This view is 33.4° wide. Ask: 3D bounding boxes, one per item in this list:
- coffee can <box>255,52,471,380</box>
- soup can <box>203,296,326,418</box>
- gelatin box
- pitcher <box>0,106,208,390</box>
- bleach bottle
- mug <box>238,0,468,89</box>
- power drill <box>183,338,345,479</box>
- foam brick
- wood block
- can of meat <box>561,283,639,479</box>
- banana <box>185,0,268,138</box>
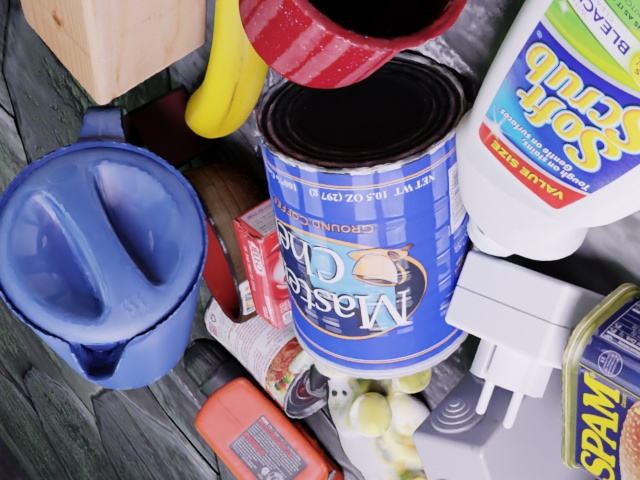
[{"bbox_3d":[0.027,-0.012,0.554,0.103,0.102,0.140,34,146,39],"label":"coffee can"},{"bbox_3d":[-0.031,0.075,0.797,0.102,0.068,0.068,41,150,31],"label":"soup can"},{"bbox_3d":[-0.004,0.001,0.640,0.030,0.089,0.073,35,147,39],"label":"gelatin box"},{"bbox_3d":[-0.146,0.024,0.761,0.145,0.149,0.243,41,163,7],"label":"pitcher"},{"bbox_3d":[0.113,-0.051,0.408,0.102,0.068,0.251,50,156,13],"label":"bleach bottle"},{"bbox_3d":[0.003,-0.126,0.480,0.117,0.093,0.082,47,160,-6],"label":"mug"},{"bbox_3d":[-0.052,0.149,0.864,0.184,0.057,0.187,45,177,5],"label":"power drill"},{"bbox_3d":[-0.122,-0.076,0.804,0.053,0.051,0.078,60,155,-6],"label":"foam brick"},{"bbox_3d":[-0.125,-0.183,0.620,0.091,0.090,0.206,48,159,14],"label":"wood block"},{"bbox_3d":[0.160,0.082,0.483,0.084,0.057,0.102,31,144,39],"label":"can of meat"},{"bbox_3d":[-0.057,-0.111,0.673,0.198,0.037,0.069,115,149,-57],"label":"banana"}]
